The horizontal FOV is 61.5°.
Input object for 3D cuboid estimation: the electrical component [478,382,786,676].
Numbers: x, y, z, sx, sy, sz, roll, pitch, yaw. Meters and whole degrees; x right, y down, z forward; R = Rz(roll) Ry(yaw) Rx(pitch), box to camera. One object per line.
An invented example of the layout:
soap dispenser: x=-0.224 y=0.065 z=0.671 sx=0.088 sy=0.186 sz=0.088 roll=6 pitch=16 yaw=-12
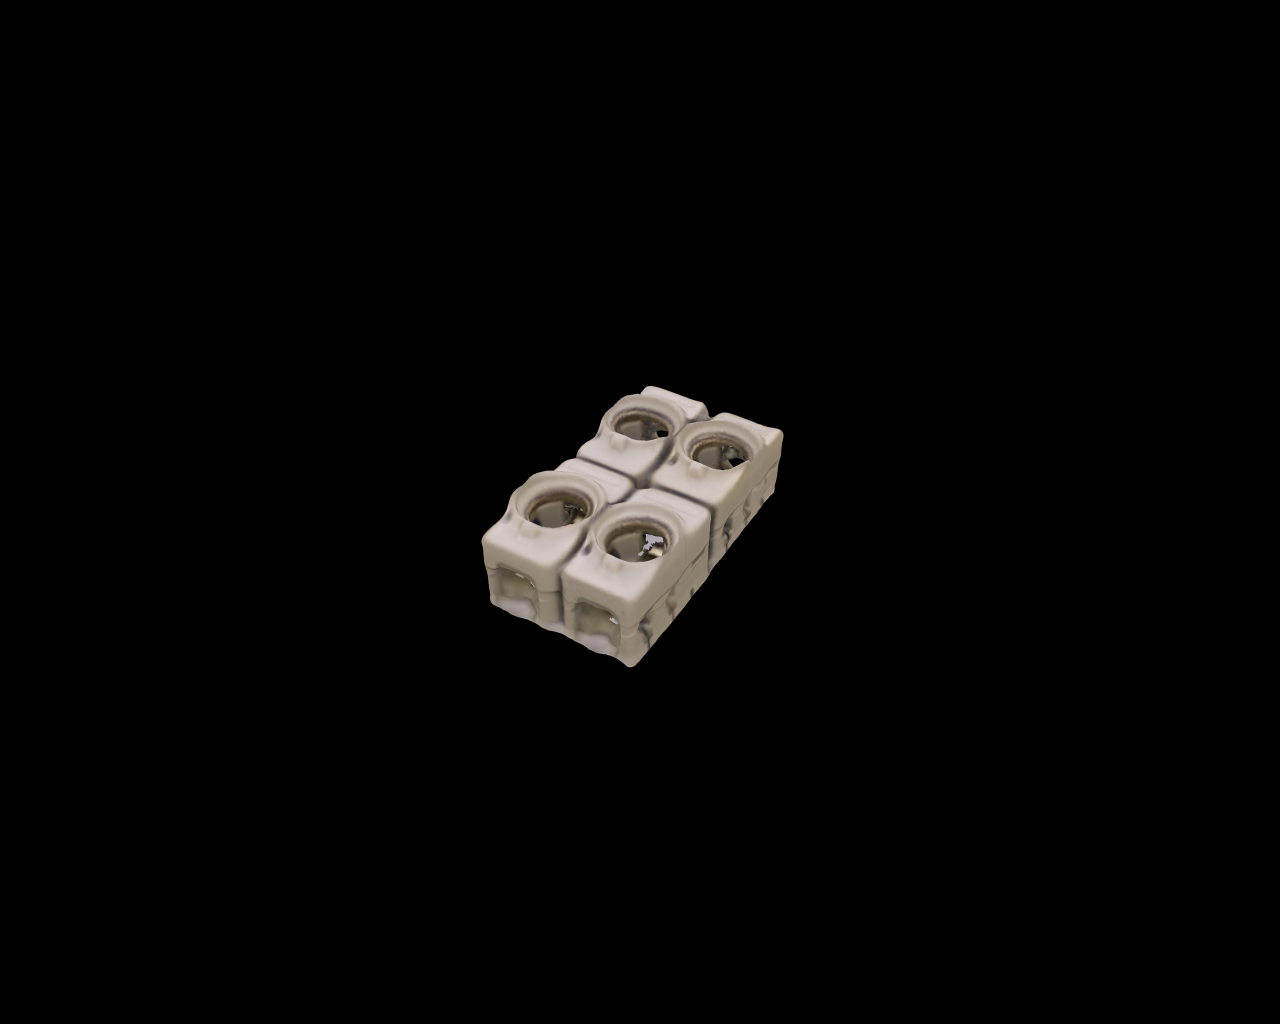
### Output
electrical component: x=0.001 y=-0.003 z=0.650 sx=0.105 sy=0.060 sz=0.186 roll=22 pitch=45 yaw=23
